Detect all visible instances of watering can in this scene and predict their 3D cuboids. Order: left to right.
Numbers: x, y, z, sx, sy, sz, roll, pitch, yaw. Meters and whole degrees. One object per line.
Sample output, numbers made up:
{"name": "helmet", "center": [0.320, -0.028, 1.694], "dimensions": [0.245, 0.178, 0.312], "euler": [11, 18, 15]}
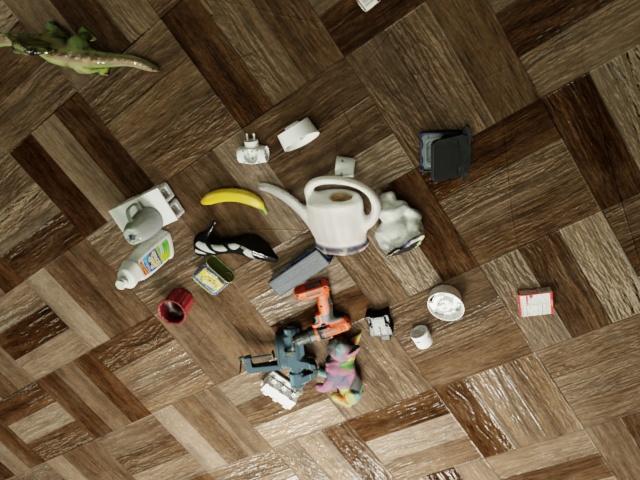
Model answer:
{"name": "watering can", "center": [0.004, -0.070, 1.389], "dimensions": [0.347, 0.106, 0.220], "euler": [3, 119, 26]}

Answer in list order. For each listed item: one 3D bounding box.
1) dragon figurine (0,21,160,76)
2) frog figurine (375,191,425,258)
{"name": "dragon figurine", "center": [-0.628, -0.453, 1.251], "dimensions": [0.411, 0.247, 0.120], "euler": [13, 114, 8]}
{"name": "frog figurine", "center": [0.201, -0.046, 1.369], "dimensions": [0.135, 0.123, 0.161], "euler": [-37, 68, 34]}
